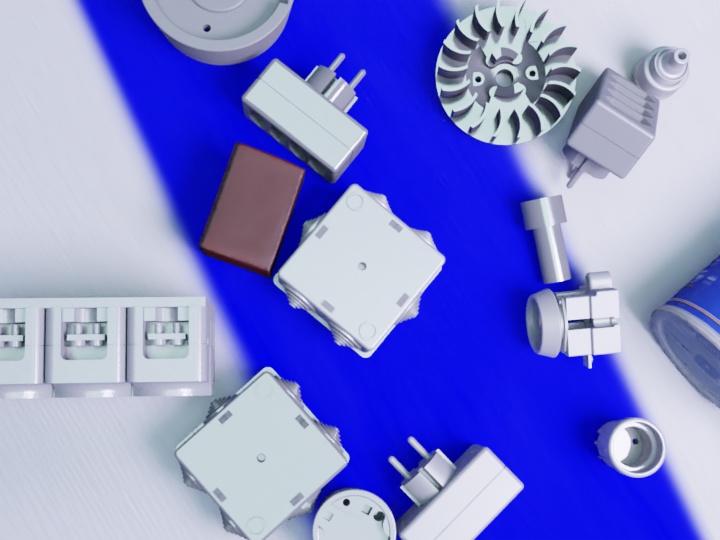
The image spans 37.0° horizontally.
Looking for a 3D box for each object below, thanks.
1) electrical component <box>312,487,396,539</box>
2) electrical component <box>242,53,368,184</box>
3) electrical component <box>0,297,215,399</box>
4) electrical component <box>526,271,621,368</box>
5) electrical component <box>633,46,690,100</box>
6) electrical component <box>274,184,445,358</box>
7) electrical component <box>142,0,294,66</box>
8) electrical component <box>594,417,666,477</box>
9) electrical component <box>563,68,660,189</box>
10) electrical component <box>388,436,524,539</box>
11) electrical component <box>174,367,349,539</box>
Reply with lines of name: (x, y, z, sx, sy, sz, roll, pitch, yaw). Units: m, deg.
electrical component: (-0.005, 0.174, 0.727, 0.055, 0.047, 0.055, 0, 84, -4)
electrical component: (-0.027, -0.118, 0.758, 0.083, 0.047, 0.075, 38, 83, 1)
electrical component: (-0.173, 0.053, 0.708, 0.150, 0.089, 0.061, 0, 84, -4)
electrical component: (0.149, 0.036, 0.753, 0.055, 0.048, 0.066, -5, 96, -7)
electrical component: (0.220, -0.144, 0.770, 0.035, 0.061, 0.035, 0, 84, -4)
electrical component: (0.000, 0.000, 0.746, 0.100, 0.048, 0.099, 40, 82, 1)
electrical component: (-0.098, -0.196, 0.755, 0.108, 0.060, 0.108, 0, 84, -4)
electrical component: (0.186, 0.122, 0.746, 0.040, 0.046, 0.040, 0, 84, -4)
electrical component: (0.169, -0.090, 0.760, 0.047, 0.083, 0.075, 33, 121, 0)
electrical component: (0.053, 0.148, 0.734, 0.083, 0.047, 0.075, -44, 88, -7)
electrical component: (-0.066, 0.126, 0.728, 0.100, 0.048, 0.099, -42, 88, -7)
